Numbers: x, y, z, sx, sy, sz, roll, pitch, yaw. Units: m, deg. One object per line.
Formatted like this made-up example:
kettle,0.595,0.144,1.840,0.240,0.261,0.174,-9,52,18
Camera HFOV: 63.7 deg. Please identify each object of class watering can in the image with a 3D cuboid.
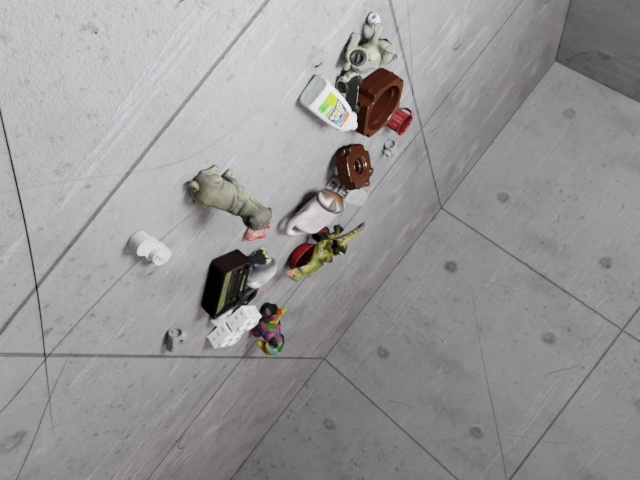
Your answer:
watering can,0.006,-0.096,1.911,0.221,0.105,0.349,-40,166,28

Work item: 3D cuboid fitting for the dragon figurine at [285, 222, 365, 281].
dragon figurine,0.019,0.060,2.111,0.415,0.123,0.238,-26,164,-46

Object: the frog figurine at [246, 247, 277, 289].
frog figurine,-0.213,0.122,1.821,0.140,0.123,0.155,-58,156,-46
